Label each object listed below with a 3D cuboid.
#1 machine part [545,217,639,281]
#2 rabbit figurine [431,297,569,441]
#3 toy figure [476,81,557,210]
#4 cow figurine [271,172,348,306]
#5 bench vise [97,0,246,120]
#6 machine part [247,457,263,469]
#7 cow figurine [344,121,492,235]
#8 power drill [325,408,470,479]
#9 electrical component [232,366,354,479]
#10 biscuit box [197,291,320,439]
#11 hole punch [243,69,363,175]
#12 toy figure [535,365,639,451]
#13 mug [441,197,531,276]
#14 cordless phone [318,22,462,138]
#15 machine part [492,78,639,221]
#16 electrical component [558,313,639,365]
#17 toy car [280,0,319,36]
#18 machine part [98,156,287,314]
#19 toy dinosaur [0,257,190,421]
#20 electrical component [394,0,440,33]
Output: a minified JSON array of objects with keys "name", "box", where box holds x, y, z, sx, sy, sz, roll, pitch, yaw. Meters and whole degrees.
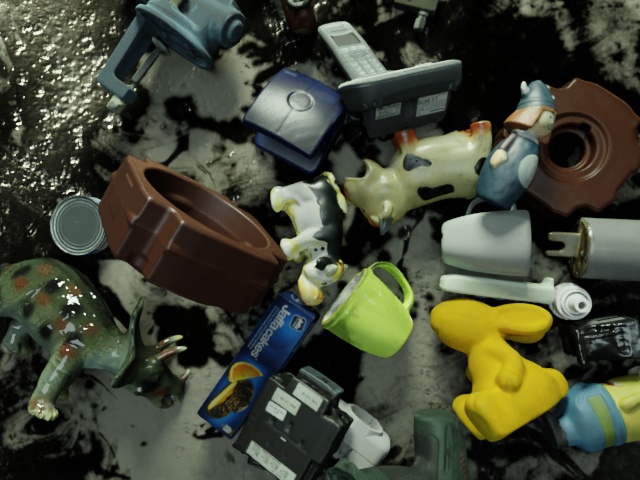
[{"name":"machine part","box":[0.404,0.015,0.660,0.243,0.079,0.079,3,90,6]},{"name":"rabbit figurine","box":[0.214,0.140,0.668,0.162,0.121,0.173,-35,67,3]},{"name":"toy figure","box":[0.237,-0.112,0.633,0.058,0.064,0.154,26,95,17]},{"name":"cow figurine","box":[-0.001,-0.001,0.712,0.098,0.068,0.167,-15,87,12]},{"name":"bench vise","box":[-0.227,-0.282,0.724,0.224,0.129,0.240,34,87,7]},{"name":"machine part","box":[-0.048,0.255,0.735,0.084,0.039,0.138,23,94,12]},{"name":"cow figurine","box":[0.128,-0.077,0.695,0.195,0.085,0.127,-8,87,3]},{"name":"power drill","box":[0.108,0.331,0.651,0.207,0.086,0.232,4,85,-28]},{"name":"electrical component","box":[-0.028,0.231,0.674,0.115,0.058,0.134,32,95,19]},{"name":"biscuit box","box":[-0.081,0.165,0.728,0.063,0.059,0.202,35,93,7]},{"name":"hole punch","box":[-0.029,-0.163,0.713,0.142,0.092,0.115,28,89,10]},{"name":"toy figure","box":[0.364,0.213,0.662,0.180,0.082,0.089,-21,100,1]},{"name":"mug","box":[0.210,-0.008,0.686,0.107,0.080,0.109,-2,72,13]},{"name":"cordless phone","box":[0.083,-0.232,0.705,0.147,0.088,0.184,-16,56,-13]},{"name":"machine part","box":[0.314,-0.114,0.683,0.179,0.056,0.179,0,89,7]},{"name":"electrical component","box":[0.368,0.119,0.664,0.119,0.075,0.047,-12,88,11]},{"name":"toy car","box":[-0.044,-0.372,0.714,0.053,0.089,0.202,-15,88,8]},{"name":"machine part","box":[-0.156,-0.006,0.654,0.087,0.201,0.201,-57,39,10]},{"name":"toy dinosaur","box":[-0.364,0.101,0.743,0.405,0.131,0.192,38,82,11]},{"name":"electrical component","box":[0.130,-0.330,0.725,0.063,0.021,0.094,16,92,7]}]
